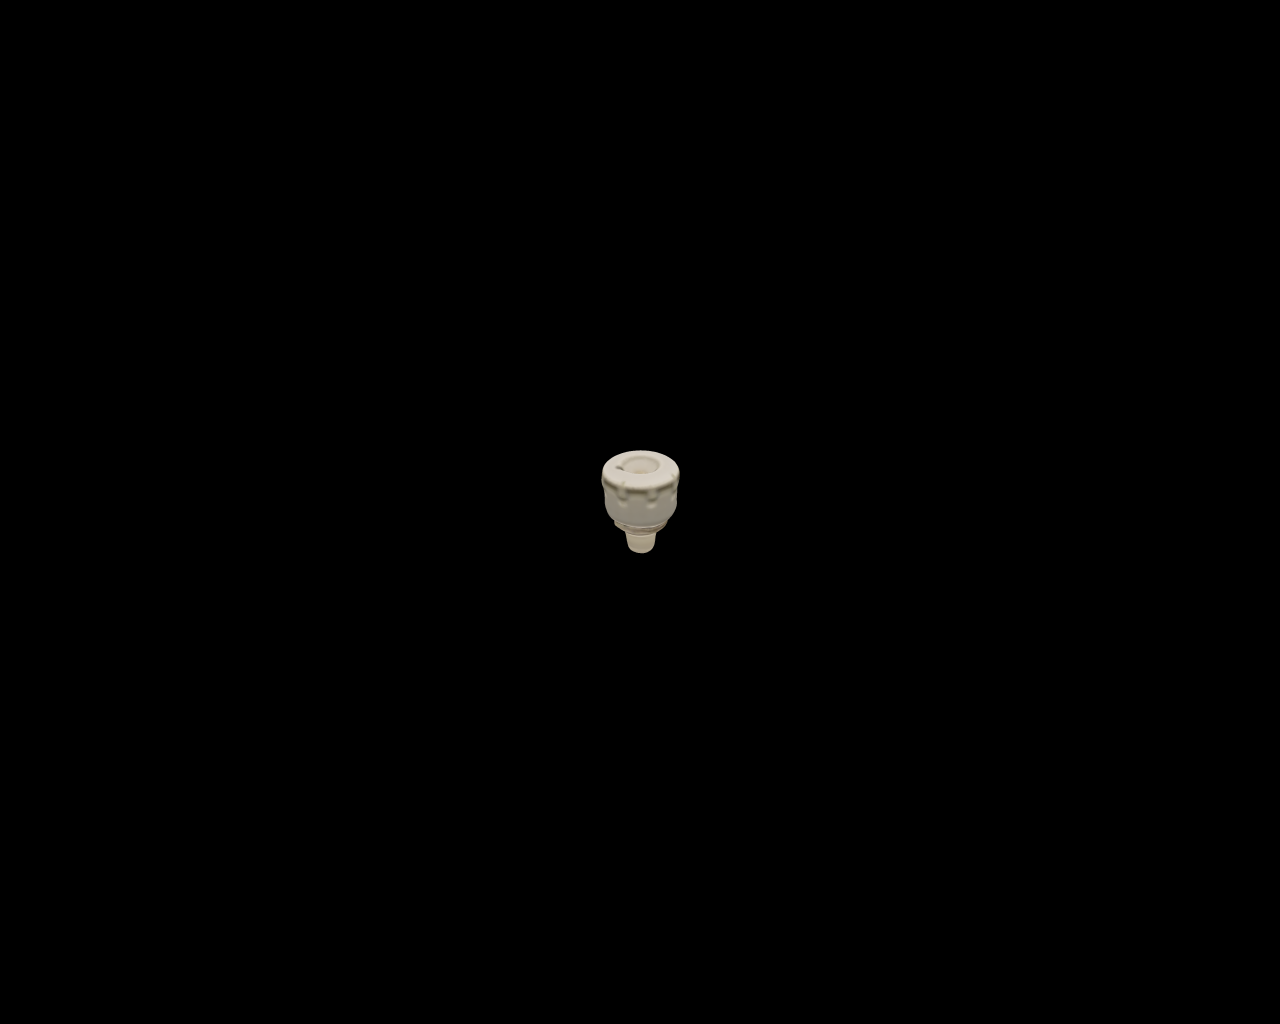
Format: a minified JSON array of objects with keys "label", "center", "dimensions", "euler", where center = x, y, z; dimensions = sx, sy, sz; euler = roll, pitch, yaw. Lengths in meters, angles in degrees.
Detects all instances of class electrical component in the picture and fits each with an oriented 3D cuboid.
[{"label":"electrical component","center":[0.001,-0.003,0.650],"dimensions":[0.048,0.062,0.048],"euler":[0,31,0]}]
